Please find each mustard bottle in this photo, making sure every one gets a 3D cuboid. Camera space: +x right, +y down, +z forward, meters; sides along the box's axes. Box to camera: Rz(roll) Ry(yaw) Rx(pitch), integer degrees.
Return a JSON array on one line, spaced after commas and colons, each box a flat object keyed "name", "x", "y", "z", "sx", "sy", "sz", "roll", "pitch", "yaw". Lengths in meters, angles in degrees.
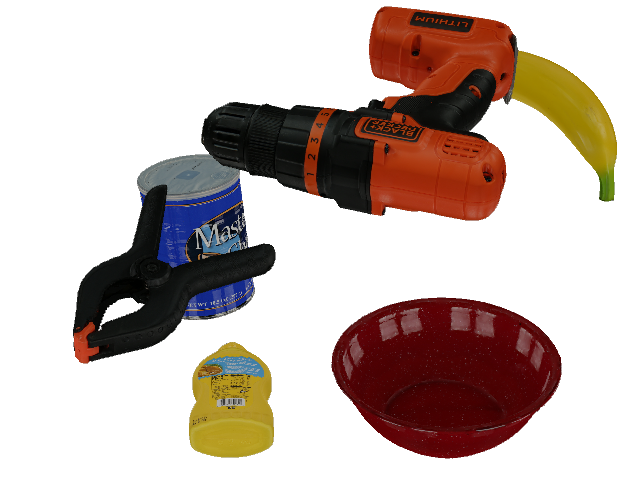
[{"name": "mustard bottle", "x": -0.106, "y": 0.180, "z": 1.281, "sx": 0.096, "sy": 0.058, "sz": 0.191, "roll": -3, "pitch": 28, "yaw": -3}]

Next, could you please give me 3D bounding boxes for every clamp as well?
[{"name": "clamp", "x": -0.130, "y": 0.023, "z": 0.805, "sx": 0.120, "sy": 0.039, "sz": 0.171, "roll": 32, "pitch": 48, "yaw": 28}]

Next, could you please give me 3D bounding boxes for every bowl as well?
[{"name": "bowl", "x": 0.089, "y": 0.106, "z": 0.766, "sx": 0.162, "sy": 0.055, "sz": 0.162, "roll": -2, "pitch": 30, "yaw": 1}]

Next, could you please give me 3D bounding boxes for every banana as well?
[{"name": "banana", "x": 0.165, "y": -0.110, "z": 0.834, "sx": 0.037, "sy": 0.070, "sz": 0.198, "roll": 3, "pitch": 32, "yaw": -43}]

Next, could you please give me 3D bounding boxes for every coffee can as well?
[{"name": "coffee can", "x": -0.125, "y": -0.005, "z": 1.091, "sx": 0.103, "sy": 0.140, "sz": 0.103, "roll": -5, "pitch": 26, "yaw": 2}]

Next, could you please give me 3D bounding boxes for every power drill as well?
[{"name": "power drill", "x": 0.039, "y": -0.085, "z": 0.676, "sx": 0.184, "sy": 0.057, "sz": 0.187, "roll": 14, "pitch": 40, "yaw": 16}]
